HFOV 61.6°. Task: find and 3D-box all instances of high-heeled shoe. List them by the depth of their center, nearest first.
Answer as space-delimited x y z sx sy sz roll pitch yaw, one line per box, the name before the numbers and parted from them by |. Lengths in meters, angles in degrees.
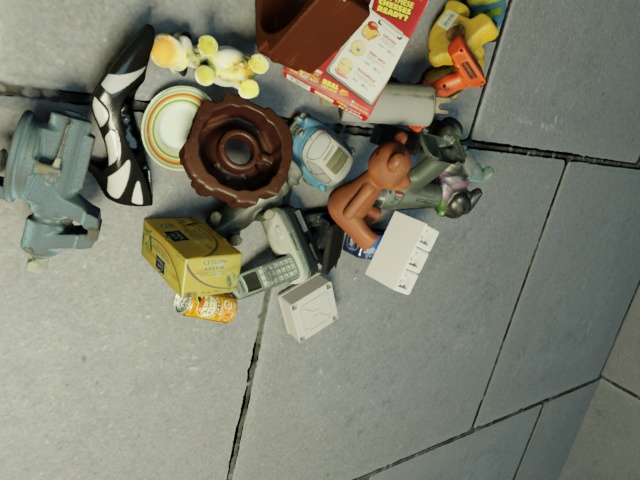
high-heeled shoe | -0.254 -0.163 0.764 0.145 0.086 0.248 31 109 -24

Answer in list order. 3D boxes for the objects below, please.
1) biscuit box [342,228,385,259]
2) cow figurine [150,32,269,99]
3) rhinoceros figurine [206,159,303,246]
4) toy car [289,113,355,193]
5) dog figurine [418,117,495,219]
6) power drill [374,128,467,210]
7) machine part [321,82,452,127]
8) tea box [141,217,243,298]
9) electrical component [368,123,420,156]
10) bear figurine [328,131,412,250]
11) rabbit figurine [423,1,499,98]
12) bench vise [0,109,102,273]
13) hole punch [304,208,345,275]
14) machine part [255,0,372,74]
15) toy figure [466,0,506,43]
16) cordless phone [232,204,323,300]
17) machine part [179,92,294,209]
biscuit box | 0.146 0.011 1.208 0.202 0.063 0.059 5 107 -41
cow figurine | -0.168 -0.268 0.802 0.167 0.098 0.068 12 107 -23
rhinoceros figurine | -0.110 -0.069 0.930 0.190 0.112 0.073 -41 100 1
toy car | 0.008 -0.156 0.985 0.109 0.103 0.161 -54 136 -6
dog figurine | 0.275 -0.164 1.201 0.219 0.109 0.191 27 96 -39
power drill | 0.178 -0.128 1.083 0.232 0.086 0.207 5 142 -28
machine part | 0.123 -0.252 0.995 0.243 0.079 0.079 1 114 -6
tea box | -0.207 0.022 0.851 0.098 0.170 0.068 -5 115 -40
electrical component | 0.141 -0.208 1.085 0.119 0.075 0.047 2 110 -44
bear figurine | 0.111 -0.094 0.987 0.132 0.120 0.196 40 123 -21
rabbit figurine | 0.294 -0.374 1.105 0.162 0.122 0.173 -62 153 7
bench vise | -0.400 -0.074 0.689 0.240 0.129 0.223 14 113 -22
hole punch | -0.002 -0.003 1.077 0.116 0.092 0.142 -38 136 -63
machine part | -0.007 -0.361 0.776 0.087 0.201 0.201 16 145 -34
toy figure | 0.334 -0.495 1.096 0.089 0.082 0.179 -30 130 -27
cordless phone | -0.101 0.025 0.999 0.184 0.089 0.146 -23 93 16
machine part | -0.129 -0.136 0.836 0.179 0.056 0.179 4 81 -24
